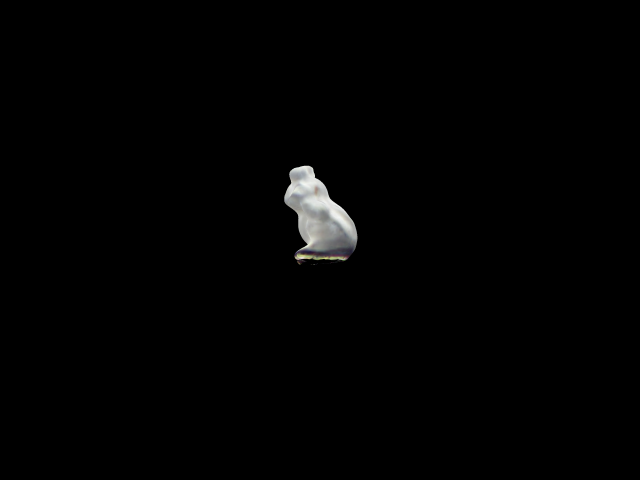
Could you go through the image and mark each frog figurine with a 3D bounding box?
[{"bbox_3d":[0.003,-0.043,0.850,0.122,0.161,0.136,-4,-10,20],"label":"frog figurine"}]
